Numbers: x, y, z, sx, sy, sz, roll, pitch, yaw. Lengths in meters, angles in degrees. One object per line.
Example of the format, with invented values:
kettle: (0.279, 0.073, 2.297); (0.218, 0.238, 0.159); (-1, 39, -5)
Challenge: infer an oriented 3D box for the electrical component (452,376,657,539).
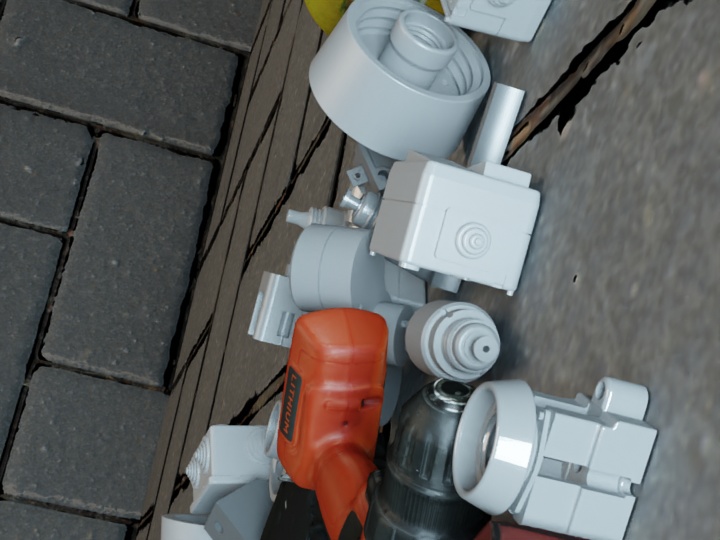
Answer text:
electrical component: (0.066, 0.066, 0.381); (0.048, 0.055, 0.066); (-138, 63, -76)

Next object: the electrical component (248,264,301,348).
electrical component: (-0.028, 0.031, 0.768); (0.050, 0.089, 0.055); (-170, 95, -78)

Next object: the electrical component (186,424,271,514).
electrical component: (-0.085, 0.159, 0.858); (0.099, 0.100, 0.048); (124, 145, -57)

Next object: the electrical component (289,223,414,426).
electrical component: (0.010, 0.037, 0.635); (0.052, 0.074, 0.138); (-60, -31, -45)

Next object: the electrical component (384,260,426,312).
electrical component: (0.000, 0.000, 0.711); (0.083, 0.076, 0.047); (-88, 17, -45)

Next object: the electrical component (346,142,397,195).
electrical component: (0.022, -0.072, 0.753); (0.055, 0.066, 0.048); (122, 125, -76)

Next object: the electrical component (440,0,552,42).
electrical component: (0.081, -0.174, 0.606); (0.096, 0.061, 0.061); (-99, 26, -45)

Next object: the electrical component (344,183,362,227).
electrical component: (0.007, -0.043, 0.815); (0.040, 0.040, 0.078); (-159, 84, -78)

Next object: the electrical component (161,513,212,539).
electrical component: (-0.110, 0.234, 0.866); (0.108, 0.108, 0.060); (153, 124, -74)

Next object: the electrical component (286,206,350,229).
electrical component: (-0.035, -0.040, 0.951); (0.035, 0.061, 0.035); (-165, 90, -78)

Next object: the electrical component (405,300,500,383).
electrical component: (0.049, 0.036, 0.529); (0.078, 0.040, 0.040); (-178, 102, -77)

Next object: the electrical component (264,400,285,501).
electrical component: (-0.033, 0.117, 0.756); (0.108, 0.060, 0.108); (-165, 90, -78)

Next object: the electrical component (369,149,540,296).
electrical component: (0.049, -0.027, 0.552); (0.096, 0.062, 0.061); (-154, 79, -78)

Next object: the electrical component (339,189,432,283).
electrical component: (0.024, -0.024, 0.642); (0.040, 0.078, 0.040); (-59, 9, 15)

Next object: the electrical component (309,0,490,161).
electrical component: (0.030, -0.125, 0.666); (0.108, 0.108, 0.060); (-87, 23, -45)
